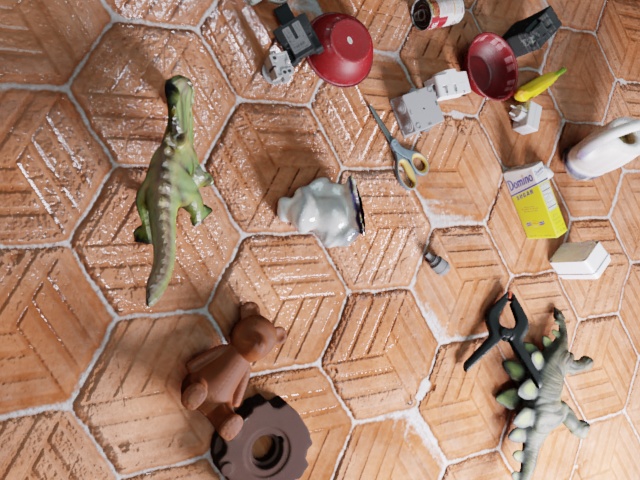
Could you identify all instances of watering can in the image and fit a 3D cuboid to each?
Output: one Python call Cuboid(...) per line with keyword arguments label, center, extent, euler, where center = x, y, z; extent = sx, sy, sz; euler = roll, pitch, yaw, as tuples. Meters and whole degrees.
Cuboid(label="watering can", center=(0.751, -0.240, 1.270), extent=(0.349, 0.221, 0.105), euler=(-13, 75, -25))

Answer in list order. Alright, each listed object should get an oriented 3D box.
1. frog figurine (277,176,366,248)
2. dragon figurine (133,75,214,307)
Cuboid(label="frog figurine", center=(0.003, -0.050, 0.987), extent=(0.159, 0.124, 0.136), euler=(-10, 101, 11))
Cuboid(label="dragon figurine", center=(-0.225, -0.123, 0.769), extent=(0.122, 0.420, 0.237), euler=(-1, 127, -10))
